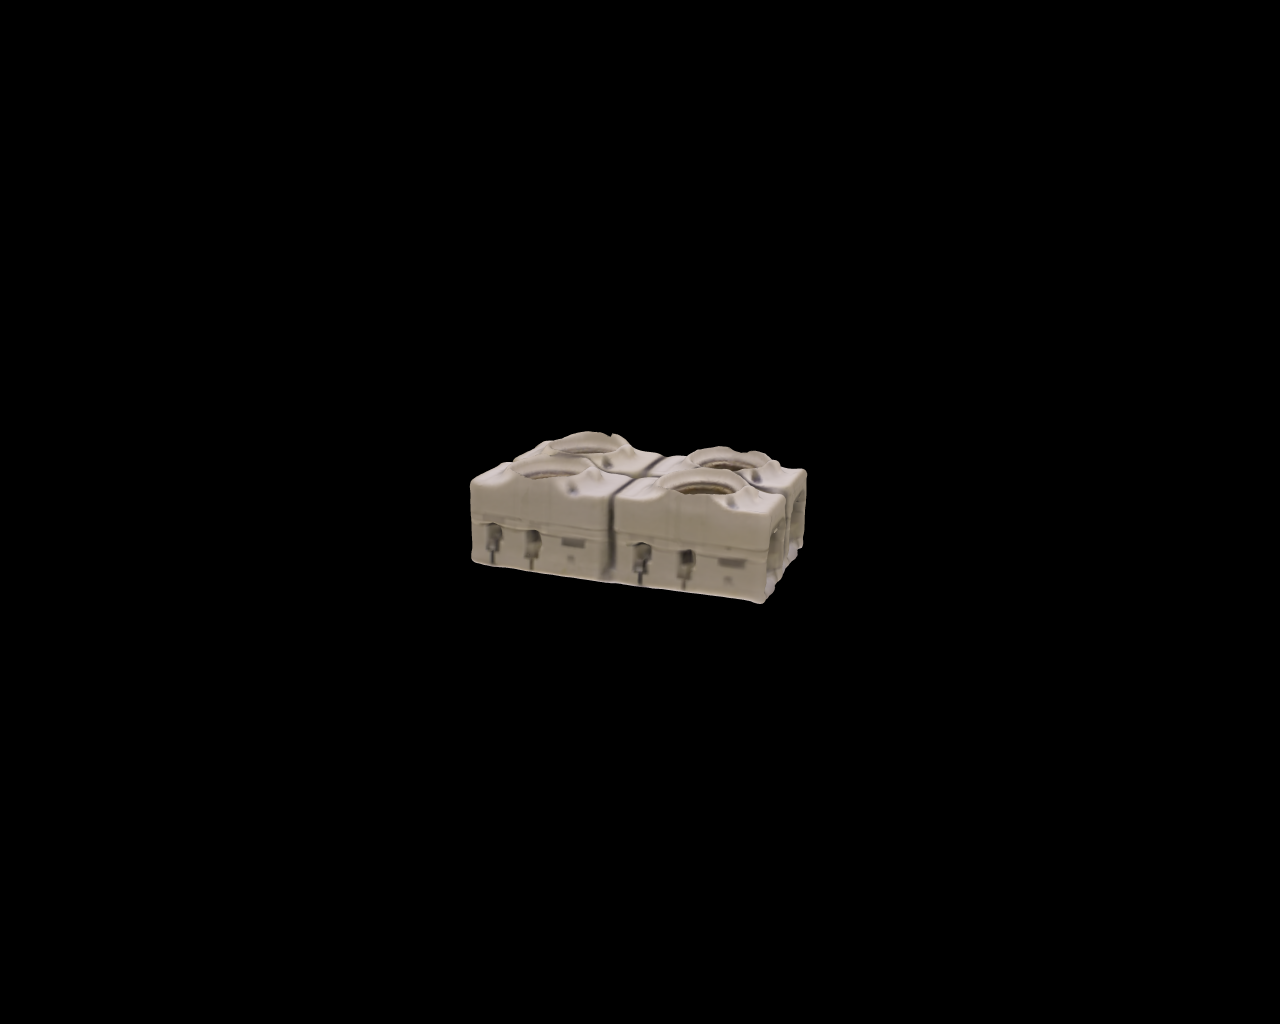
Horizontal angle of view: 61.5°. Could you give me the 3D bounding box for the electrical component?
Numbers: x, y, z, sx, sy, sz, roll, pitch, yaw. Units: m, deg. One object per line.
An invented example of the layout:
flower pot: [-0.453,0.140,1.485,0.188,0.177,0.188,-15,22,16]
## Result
electrical component: [0.001,-0.003,0.650,0.186,0.060,0.105,7,20,20]
